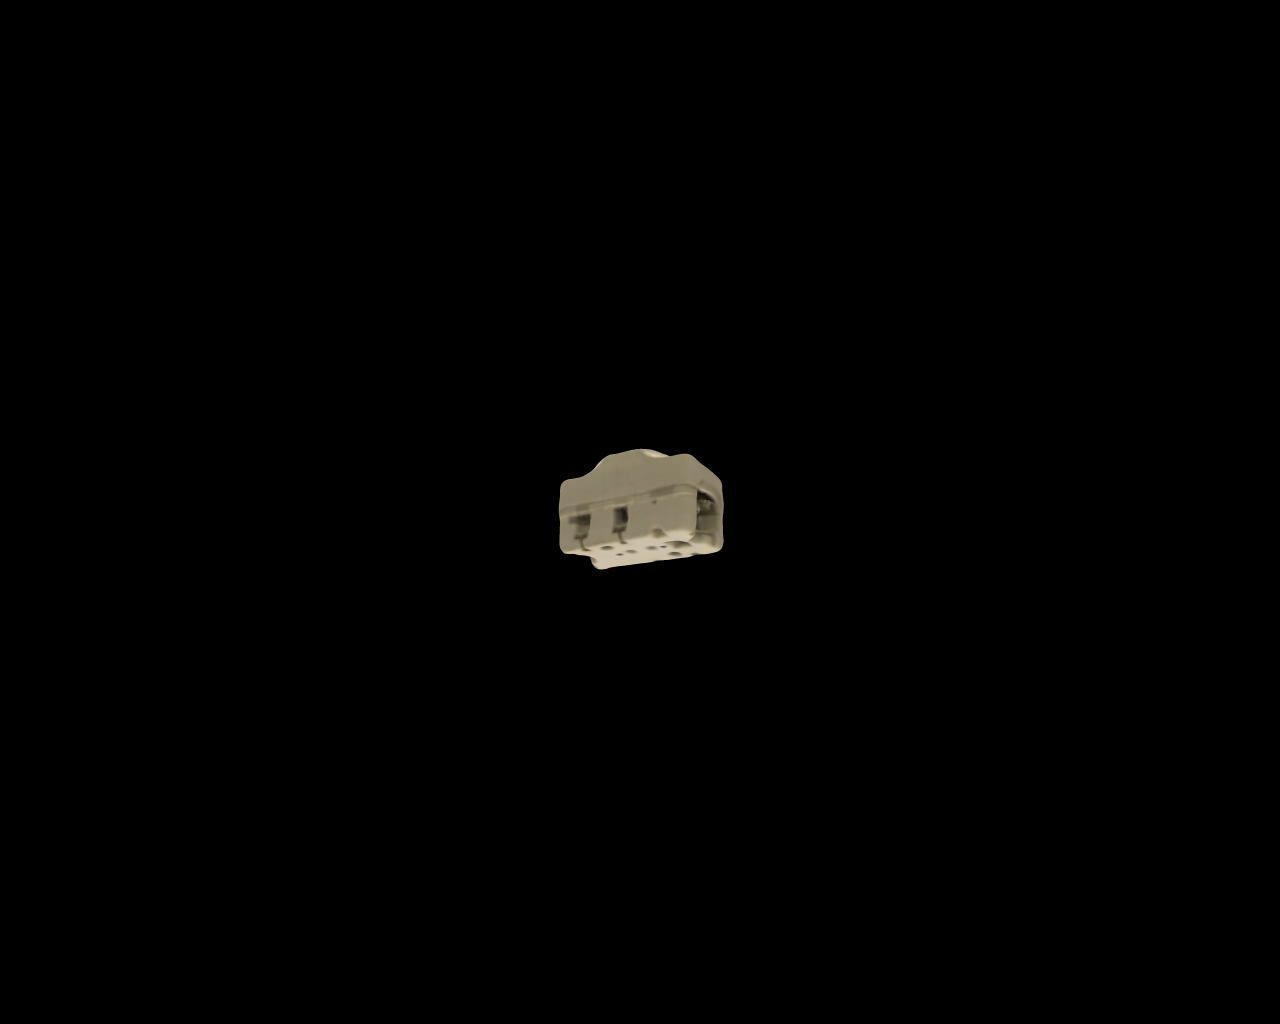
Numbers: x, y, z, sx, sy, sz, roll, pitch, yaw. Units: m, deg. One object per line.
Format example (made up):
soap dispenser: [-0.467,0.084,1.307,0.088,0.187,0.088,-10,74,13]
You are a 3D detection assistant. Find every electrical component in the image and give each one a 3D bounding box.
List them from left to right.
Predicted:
electrical component: [0.001,-0.003,0.650,0.089,0.056,0.050,-11,-23,27]
